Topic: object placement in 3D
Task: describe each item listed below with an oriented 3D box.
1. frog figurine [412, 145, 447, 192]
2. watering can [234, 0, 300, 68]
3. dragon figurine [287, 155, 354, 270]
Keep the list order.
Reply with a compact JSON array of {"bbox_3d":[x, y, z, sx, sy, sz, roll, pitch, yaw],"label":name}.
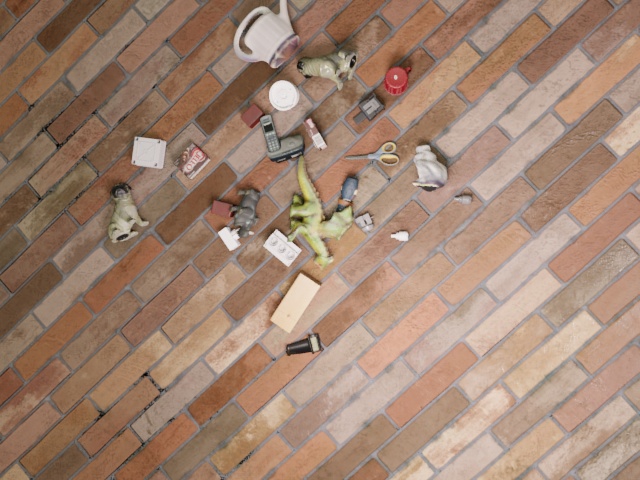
[{"bbox_3d":[0.399,-0.263,1.849,0.137,0.122,0.160,12,82,-27],"label":"frog figurine"},{"bbox_3d":[-0.165,-0.791,1.916,0.225,0.104,0.347,43,94,4],"label":"watering can"},{"bbox_3d":[0.006,-0.095,1.883,0.243,0.122,0.409,8,93,6],"label":"dragon figurine"}]
